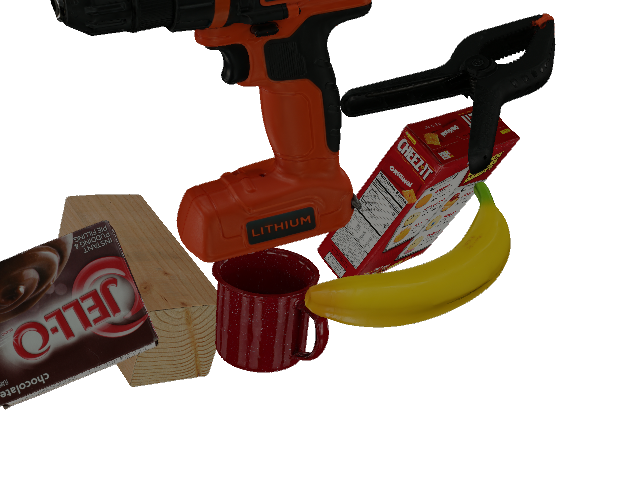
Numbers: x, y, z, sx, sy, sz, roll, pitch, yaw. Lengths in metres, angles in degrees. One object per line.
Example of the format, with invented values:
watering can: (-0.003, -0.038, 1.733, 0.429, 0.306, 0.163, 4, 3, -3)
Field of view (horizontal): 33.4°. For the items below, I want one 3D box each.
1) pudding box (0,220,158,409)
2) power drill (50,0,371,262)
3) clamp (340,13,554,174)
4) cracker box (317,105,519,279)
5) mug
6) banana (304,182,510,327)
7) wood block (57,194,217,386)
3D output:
pudding box: (-0.176, 0.050, 0.713, 0.113, 0.090, 0.039, -23, -10, -10)
power drill: (-0.046, -0.081, 0.580, 0.184, 0.188, 0.057, -14, 39, -19)
clamp: (0.145, -0.137, 0.945, 0.209, 0.036, 0.165, -32, 45, -20)
cracker box: (0.110, -0.054, 1.238, 0.163, 0.072, 0.214, -22, -25, -47)
mug: (-0.041, 0.066, 0.930, 0.117, 0.081, 0.093, 22, 30, 30)
banana: (0.077, 0.022, 0.750, 0.070, 0.037, 0.197, 38, 46, 26)
wood block: (-0.187, 0.044, 1.082, 0.090, 0.091, 0.206, -3, 35, -37)
